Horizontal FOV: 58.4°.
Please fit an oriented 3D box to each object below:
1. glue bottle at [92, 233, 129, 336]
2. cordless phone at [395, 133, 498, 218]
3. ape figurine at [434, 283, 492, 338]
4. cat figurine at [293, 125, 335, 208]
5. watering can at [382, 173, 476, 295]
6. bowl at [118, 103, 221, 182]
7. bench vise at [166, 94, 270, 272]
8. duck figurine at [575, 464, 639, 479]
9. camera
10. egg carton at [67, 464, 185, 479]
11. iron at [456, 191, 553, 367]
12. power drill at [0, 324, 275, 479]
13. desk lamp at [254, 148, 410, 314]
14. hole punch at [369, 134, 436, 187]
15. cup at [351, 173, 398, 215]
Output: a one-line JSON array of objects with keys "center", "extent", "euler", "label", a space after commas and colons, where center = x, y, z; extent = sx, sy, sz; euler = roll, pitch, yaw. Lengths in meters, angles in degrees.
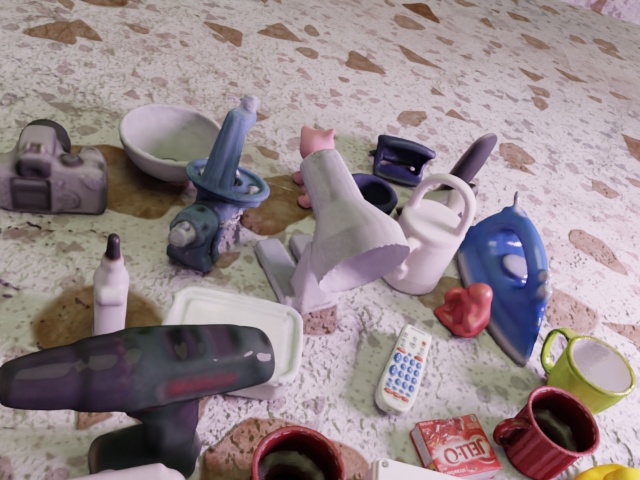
[{"center": [-0.227, 0.059, 0.621], "extent": [0.037, 0.173, 0.078], "euler": [1, 44, -21], "label": "glue bottle"}, {"center": [0.221, -0.102, 0.978], "extent": [0.094, 0.185, 0.148], "euler": [41, 45, 23], "label": "cordless phone"}, {"center": [0.218, 0.096, 0.831], "extent": [0.076, 0.092, 0.078], "euler": [17, 41, -4], "label": "ape figurine"}, {"center": [-0.001, -0.133, 0.969], "extent": [0.067, 0.118, 0.127], "euler": [2, 44, -21], "label": "cat figurine"}, {"center": [0.166, -0.021, 0.859], "extent": [0.101, 0.194, 0.173], "euler": [22, 40, 1], "label": "watering can"}, {"center": [-0.236, -0.144, 0.915], "extent": [0.167, 0.075, 0.167], "euler": [12, 41, -10], "label": "bowl"}, {"center": [-0.126, -0.073, 0.772], "extent": [0.121, 0.220, 0.207], "euler": [13, 41, -10], "label": "bench vise"}, {"center": [0.349, 0.297, 0.672], "extent": [0.077, 0.086, 0.105], "euler": [38, 43, 20], "label": "duck figurine"}, {"center": [-0.373, -0.116, 0.806], "extent": [0.143, 0.101, 0.136], "euler": [3, 44, -20], "label": "camera"}, {"center": [-0.183, 0.258, 0.501], "extent": [0.151, 0.069, 0.107], "euler": [-2, 46, -25], "label": "egg carton"}, {"center": [0.306, 0.048, 0.883], "extent": [0.119, 0.141, 0.258], "euler": [9, 42, -14], "label": "iron"}, {"center": [-0.158, 0.153, 0.519], "extent": [0.230, 0.208, 0.075], "euler": [-10, 49, -31], "label": "power drill"}, {"center": [0.007, 0.003, 0.750], "extent": [0.118, 0.213, 0.202], "euler": [-9, 49, -30], "label": "desk lamp"}, {"center": [0.158, -0.169, 1.096], "extent": [0.109, 0.091, 0.101], "euler": [14, 41, -8], "label": "hole punch"}, {"center": [0.055, -0.051, 0.922], "extent": [0.117, 0.095, 0.092], "euler": [27, 41, 7], "label": "cup"}]
